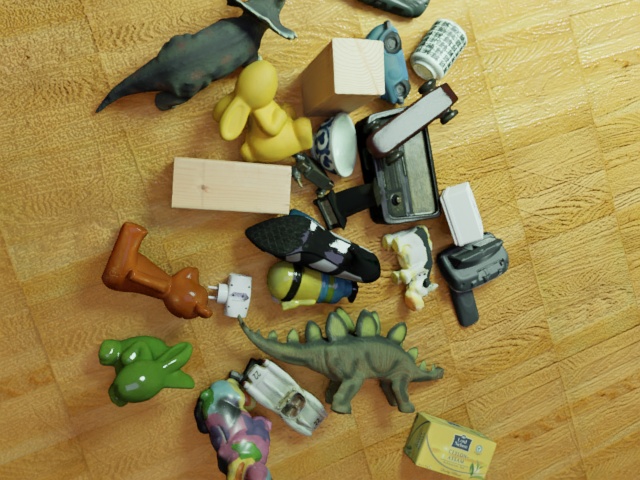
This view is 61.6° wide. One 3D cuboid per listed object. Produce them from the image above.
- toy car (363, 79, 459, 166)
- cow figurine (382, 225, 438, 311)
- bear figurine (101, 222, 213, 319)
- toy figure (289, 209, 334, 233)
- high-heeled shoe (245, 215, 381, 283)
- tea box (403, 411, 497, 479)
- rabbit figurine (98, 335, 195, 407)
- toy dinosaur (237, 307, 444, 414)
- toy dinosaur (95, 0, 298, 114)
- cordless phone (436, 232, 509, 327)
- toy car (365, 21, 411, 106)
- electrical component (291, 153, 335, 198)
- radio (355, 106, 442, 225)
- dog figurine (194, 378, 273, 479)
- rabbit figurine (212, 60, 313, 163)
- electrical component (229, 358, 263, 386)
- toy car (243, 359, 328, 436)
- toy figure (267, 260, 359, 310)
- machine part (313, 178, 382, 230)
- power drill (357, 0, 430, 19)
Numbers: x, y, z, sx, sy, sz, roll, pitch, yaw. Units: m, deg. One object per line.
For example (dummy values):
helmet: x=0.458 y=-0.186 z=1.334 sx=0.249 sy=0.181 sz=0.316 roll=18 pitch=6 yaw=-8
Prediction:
toy car: x=0.172 y=-0.224 z=1.018 sx=0.202 sy=0.053 sz=0.089 roll=-38 pitch=89 yaw=-9
cow figurine: x=0.198 y=0.057 z=1.106 sx=0.098 sy=0.068 sz=0.167 roll=-20 pitch=98 yaw=-20
bear figurine: x=-0.273 y=0.060 z=0.946 sx=0.196 sy=0.120 sz=0.132 roll=21 pitch=83 yaw=-17
toy figure: x=-0.001 y=-0.005 z=1.046 sx=0.154 sy=0.058 sz=0.064 roll=32 pitch=52 yaw=-9
high-heeled shoe: x=-0.009 y=0.024 z=1.004 sx=0.249 sy=0.145 sz=0.086 roll=13 pitch=72 yaw=22
tea box: x=0.276 y=0.441 z=1.141 sx=0.169 sy=0.068 sz=0.098 roll=21 pitch=87 yaw=-15
rabbit figurine: x=-0.296 y=0.234 z=0.918 sx=0.159 sy=0.170 sz=0.121 roll=-4 pitch=94 yaw=-15
toy dinosaur: x=0.059 y=0.233 z=1.058 sx=0.471 sy=0.105 sz=0.198 roll=9 pitch=82 yaw=-25
toy dinosaur: x=-0.198 y=-0.315 z=0.914 sx=0.405 sy=0.192 sz=0.131 roll=-36 pitch=99 yaw=-13
cordless phone: x=0.339 y=0.089 z=1.150 sx=0.147 sy=0.089 sz=0.184 roll=-23 pitch=109 yaw=-14
toy car: x=0.116 y=-0.338 z=1.056 sx=0.103 sy=0.109 sz=0.161 roll=-12 pitch=108 yaw=8
electrical component: x=-0.019 y=-0.123 z=1.026 sx=0.045 sy=0.078 sz=0.102 roll=-46 pitch=139 yaw=15
radio: x=0.155 y=-0.146 z=1.079 sx=0.131 sy=0.073 sz=0.229 roll=-12 pitch=93 yaw=-16
dog figurine: x=-0.148 y=0.361 z=0.933 sx=0.108 sy=0.219 sz=0.191 roll=-34 pitch=102 yaw=0
rabbit figurine: x=-0.109 y=-0.231 z=0.953 sx=0.162 sy=0.122 sz=0.173 roll=-18 pitch=135 yaw=-7
electrical component: x=-0.126 y=0.261 z=1.044 sx=0.094 sy=0.021 sz=0.063 roll=26 pitch=85 yaw=-14
toy car: x=-0.065 y=0.303 z=1.030 sx=0.073 sy=0.056 sz=0.201 roll=-48 pitch=119 yaw=-10
toy figure: x=-0.014 y=0.080 z=1.035 sx=0.180 sy=0.082 sz=0.089 roll=4 pitch=118 yaw=-13
machine part: x=0.058 y=-0.070 z=1.043 sx=0.139 sy=0.039 sz=0.084 roll=-23 pitch=96 yaw=29
power drill: x=0.131 y=-0.558 z=1.054 sx=0.232 sy=0.086 sz=0.207 roll=23 pitch=82 yaw=-17
